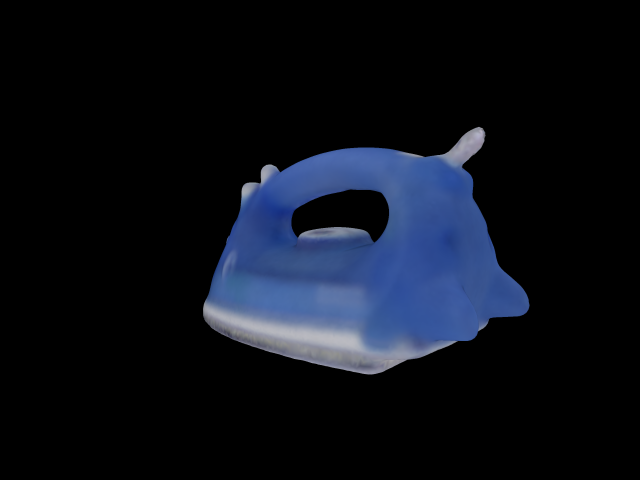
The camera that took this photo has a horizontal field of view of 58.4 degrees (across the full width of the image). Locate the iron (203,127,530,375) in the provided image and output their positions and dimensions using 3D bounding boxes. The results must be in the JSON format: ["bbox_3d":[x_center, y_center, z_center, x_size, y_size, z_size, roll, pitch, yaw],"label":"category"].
[{"bbox_3d":[0.004,0.001,0.400,0.257,0.141,0.119,3,5,37],"label":"iron"}]
